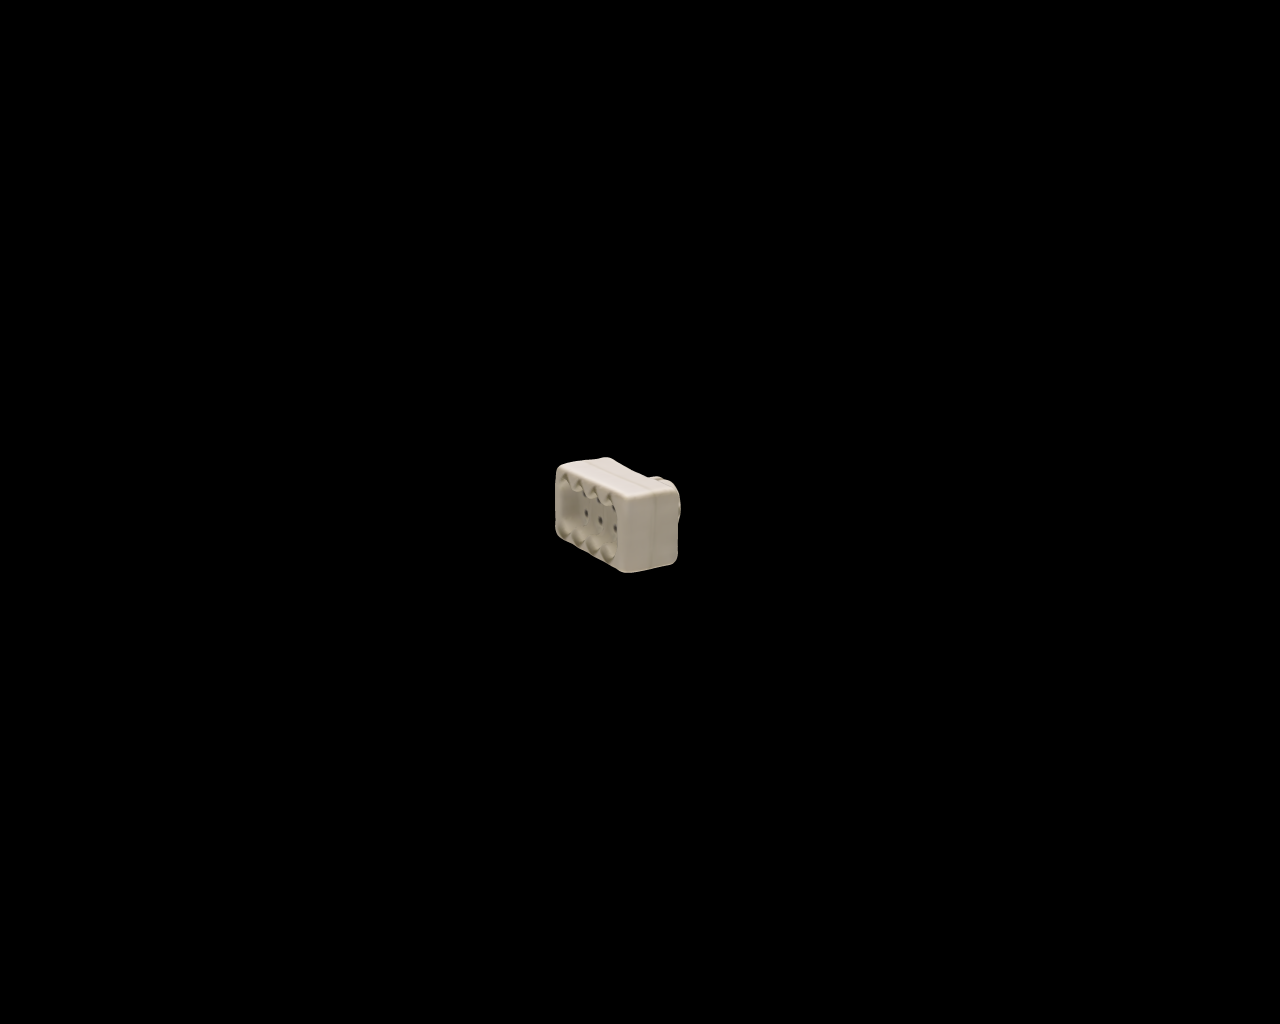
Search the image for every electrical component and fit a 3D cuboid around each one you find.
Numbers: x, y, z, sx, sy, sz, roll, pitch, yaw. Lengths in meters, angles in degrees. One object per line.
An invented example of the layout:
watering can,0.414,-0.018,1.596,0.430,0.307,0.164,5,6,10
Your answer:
electrical component,0.001,-0.003,0.650,0.076,0.047,0.083,-11,21,-30
